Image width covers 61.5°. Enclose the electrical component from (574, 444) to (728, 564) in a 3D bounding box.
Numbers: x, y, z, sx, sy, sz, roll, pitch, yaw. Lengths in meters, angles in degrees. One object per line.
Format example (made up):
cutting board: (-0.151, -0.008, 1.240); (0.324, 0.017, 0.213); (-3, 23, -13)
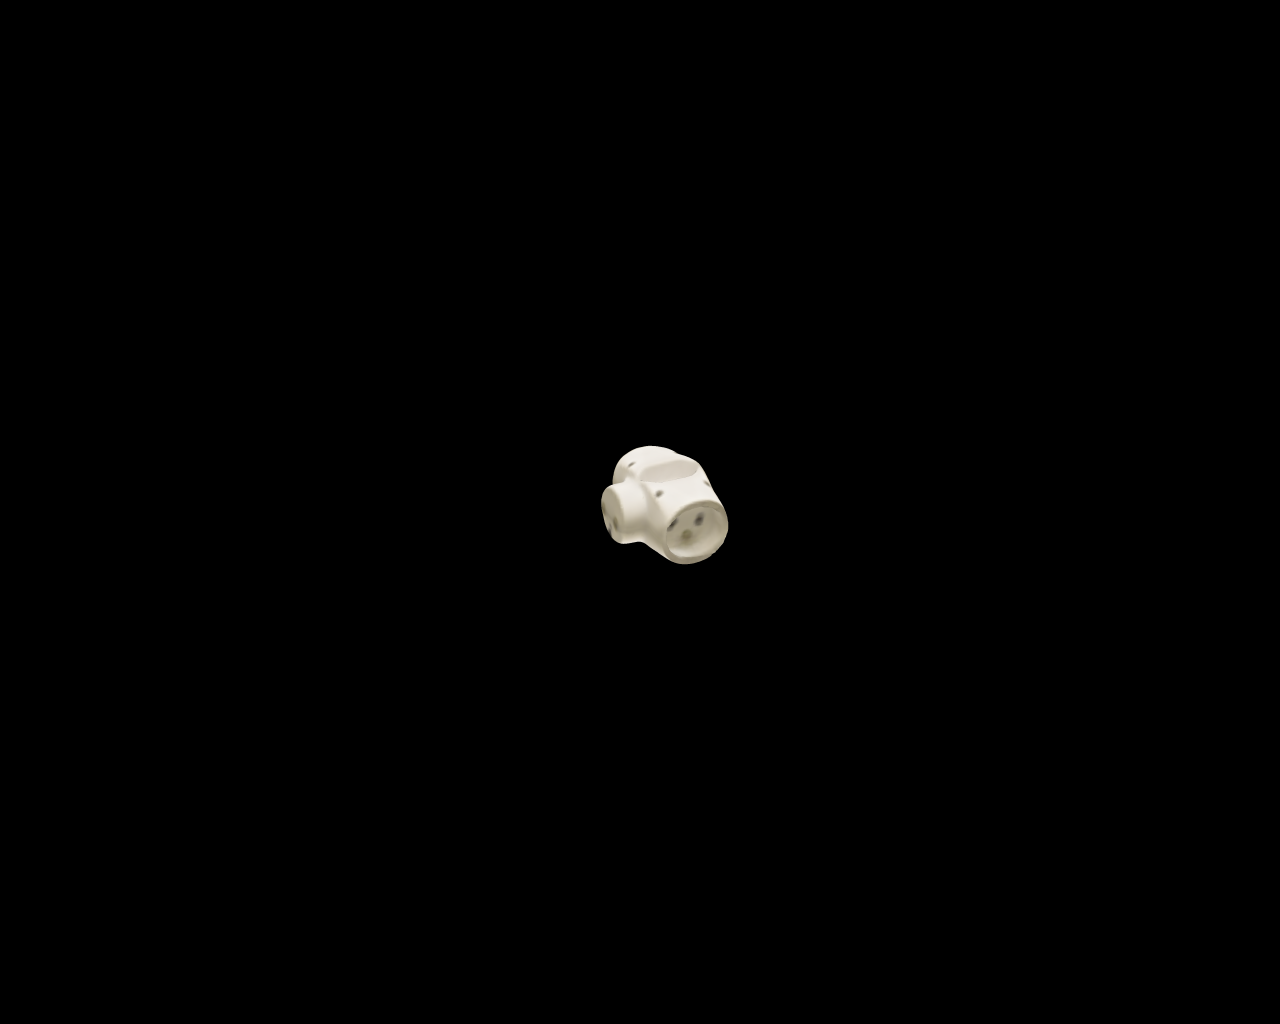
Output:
electrical component: (0.001, -0.003, 0.650); (0.079, 0.043, 0.077); (-12, 33, -19)
